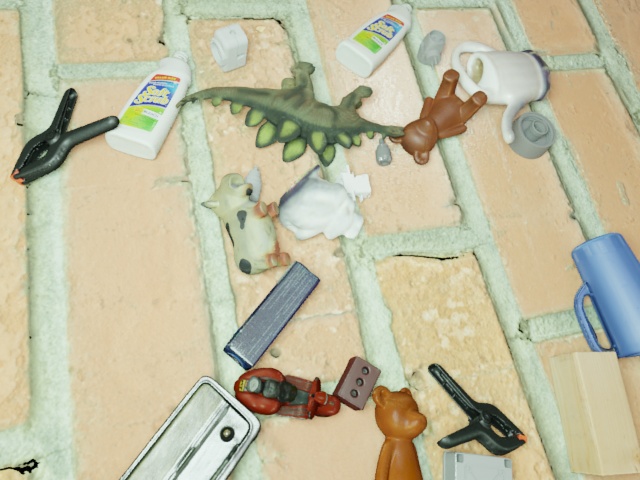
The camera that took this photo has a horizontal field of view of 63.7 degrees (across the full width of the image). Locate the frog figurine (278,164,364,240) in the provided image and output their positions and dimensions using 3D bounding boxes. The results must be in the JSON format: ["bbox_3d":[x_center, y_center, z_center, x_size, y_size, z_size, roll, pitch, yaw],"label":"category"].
[{"bbox_3d":[0.003,-0.050,0.992,0.159,0.123,0.137,45,98,-2],"label":"frog figurine"}]

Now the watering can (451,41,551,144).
[{"bbox_3d":[0.443,-0.356,1.215,0.225,0.101,0.355,-6,56,-15],"label":"watering can"}]
